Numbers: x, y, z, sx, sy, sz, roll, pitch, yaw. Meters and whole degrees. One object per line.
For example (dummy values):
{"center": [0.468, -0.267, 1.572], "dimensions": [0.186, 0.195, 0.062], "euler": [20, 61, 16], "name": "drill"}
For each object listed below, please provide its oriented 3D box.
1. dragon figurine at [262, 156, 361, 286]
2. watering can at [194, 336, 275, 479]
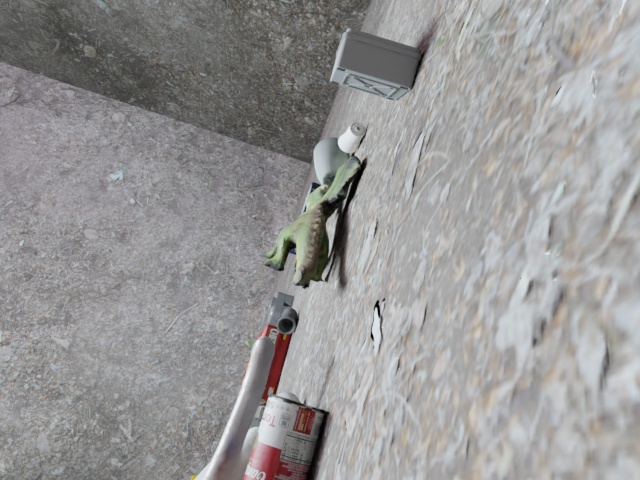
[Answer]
{"center": [0.003, -0.046, 0.918], "dimensions": [0.122, 0.243, 0.411], "euler": [26, -1, -9], "name": "dragon figurine"}
{"center": [-0.118, 0.310, 0.634], "dimensions": [0.104, 0.342, 0.227], "euler": [11, 21, 20], "name": "watering can"}
